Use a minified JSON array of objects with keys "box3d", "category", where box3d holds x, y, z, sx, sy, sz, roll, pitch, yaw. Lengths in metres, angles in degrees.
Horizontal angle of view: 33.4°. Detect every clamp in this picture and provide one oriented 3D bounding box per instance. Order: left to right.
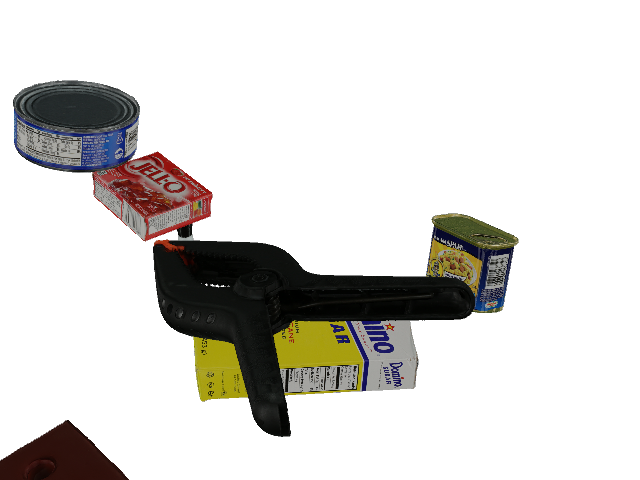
[{"box3d":[-0.024,0.036,0.647,0.164,0.036,0.210,-22,31,-32],"category":"clamp"}]

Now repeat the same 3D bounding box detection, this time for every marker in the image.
[{"box3d":[-0.149,0.020,1.195,0.020,0.121,0.020,-1,32,0],"category":"marker"}]

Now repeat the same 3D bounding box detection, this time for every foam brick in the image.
[{"box3d":[-0.110,0.131,0.482,0.052,0.051,0.078,-31,44,-31],"category":"foam brick"}]

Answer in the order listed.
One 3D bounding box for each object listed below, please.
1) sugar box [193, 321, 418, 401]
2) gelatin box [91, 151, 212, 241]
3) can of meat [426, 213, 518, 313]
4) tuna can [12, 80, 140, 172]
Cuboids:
[{"box3d":[-0.014,0.079,0.872,0.176,0.048,0.093,-5,43,-4],"category":"sugar box"},{"box3d":[-0.153,-0.042,0.969,0.073,0.030,0.089,-22,45,-35],"category":"gelatin box"},{"box3d":[0.166,0.026,1.191,0.057,0.084,0.102,-8,24,-37],"category":"can of meat"},{"box3d":[-0.169,-0.080,0.741,0.086,0.034,0.086,7,29,-4],"category":"tuna can"}]
